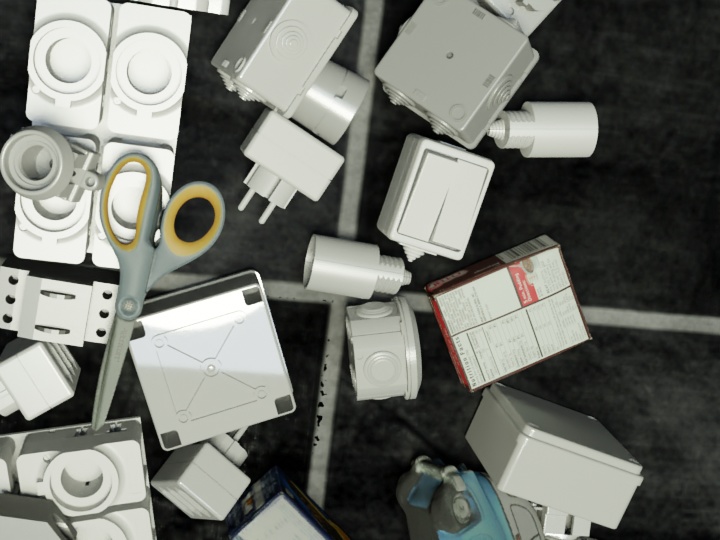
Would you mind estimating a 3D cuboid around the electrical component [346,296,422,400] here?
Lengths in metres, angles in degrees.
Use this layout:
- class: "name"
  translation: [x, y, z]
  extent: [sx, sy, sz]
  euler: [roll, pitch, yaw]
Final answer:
- class: "electrical component"
  translation: [0.018, 0.062, 0.834]
  extent: [0.051, 0.080, 0.080]
  euler: [-6, 103, -4]

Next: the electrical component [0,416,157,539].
- class: "electrical component"
  translation: [-0.256, 0.183, 0.820]
  extent: [0.186, 0.060, 0.105]
  euler: [-7, 103, -9]

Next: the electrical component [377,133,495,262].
- class: "electrical component"
  translation: [0.056, -0.050, 0.827]
  extent: [0.062, 0.061, 0.096]
  euler: [17, 98, -13]

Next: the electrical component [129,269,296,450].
- class: "electrical component"
  translation: [-0.115, 0.068, 0.823]
  extent: [0.109, 0.056, 0.108]
  euler: [-17, 104, -6]

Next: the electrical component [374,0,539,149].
- class: "electrical component"
  translation: [0.070, -0.152, 0.796]
  extent: [0.100, 0.048, 0.099]
  euler: [37, 94, 16]

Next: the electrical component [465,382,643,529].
- class: "electrical component"
  translation: [0.153, 0.146, 0.860]
  extent: [0.109, 0.108, 0.056]
  euler: [21, 100, -13]

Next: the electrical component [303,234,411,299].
- class: "electrical component"
  translation: [0.000, 0.000, 0.836]
  extent: [0.081, 0.043, 0.043]
  euler: [10, 100, -12]

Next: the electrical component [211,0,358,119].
- class: "electrical component"
  translation: [-0.057, -0.164, 0.765]
  extent: [0.048, 0.100, 0.099]
  euler: [32, 95, -27]

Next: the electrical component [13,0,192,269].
- class: "electrical component"
  translation: [-0.185, -0.098, 0.775]
  extent: [0.105, 0.060, 0.186]
  euler: [7, 100, -11]

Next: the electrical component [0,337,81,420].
- class: "electrical component"
  translation: [-0.255, 0.083, 0.797]
  extent: [0.077, 0.065, 0.047]
  euler: [-29, 105, -3]

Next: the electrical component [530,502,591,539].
- class: "electrical component"
  translation: [0.171, 0.211, 0.910]
  extent: [0.066, 0.048, 0.055]
  euler: [6, 93, -11]

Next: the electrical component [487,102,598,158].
- class: "electrical component"
  translation: [0.139, -0.109, 0.838]
  extent: [0.081, 0.043, 0.043]
  euler: [-1, 102, -10]

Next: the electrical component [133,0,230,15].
- class: "electrical component"
  translation: [-0.129, -0.215, 0.762]
  extent: [0.078, 0.058, 0.057]
  euler: [6, 103, -12]

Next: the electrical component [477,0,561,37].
- class: "electrical component"
  translation: [0.129, -0.211, 0.798]
  extent: [0.047, 0.076, 0.065]
  euler: [42, 92, -15]

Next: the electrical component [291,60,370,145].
- class: "electrical component"
  translation: [-0.027, -0.128, 0.800]
  extent: [0.047, 0.055, 0.055]
  euler: [29, 95, -11]

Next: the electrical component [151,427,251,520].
- class: "electrical component"
  translation: [-0.114, 0.150, 0.841]
  extent: [0.047, 0.066, 0.076]
  euler: [44, 62, -15]

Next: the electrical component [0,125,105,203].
- class: "electrical component"
  translation: [-0.207, -0.070, 0.710]
  extent: [0.066, 0.055, 0.048]
  euler: [26, 96, 2]

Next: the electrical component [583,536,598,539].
- class: "electrical component"
  translation: [0.204, 0.294, 0.916]
  extent: [0.057, 0.078, 0.113]
  euler: [19, 98, -11]

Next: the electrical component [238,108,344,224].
- class: "electrical component"
  translation: [-0.062, -0.072, 0.809]
  extent: [0.066, 0.047, 0.076]
  euler: [33, 94, -15]
